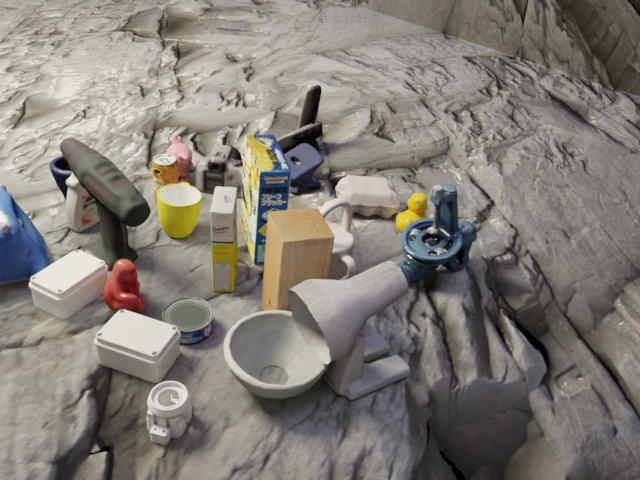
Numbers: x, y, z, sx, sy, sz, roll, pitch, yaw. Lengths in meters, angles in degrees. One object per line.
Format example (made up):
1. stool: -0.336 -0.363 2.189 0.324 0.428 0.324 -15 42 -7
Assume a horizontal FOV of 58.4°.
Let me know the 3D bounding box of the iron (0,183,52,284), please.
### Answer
1. iron: -0.569 -0.028 1.041 0.119 0.141 0.257 -12 39 -27

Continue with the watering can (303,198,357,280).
1. watering can: 0.008 0.004 1.075 0.172 0.194 0.101 25 38 22

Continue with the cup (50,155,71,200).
1. cup: -0.521 -0.133 1.244 0.091 0.095 0.118 21 36 17

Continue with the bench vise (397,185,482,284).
1. bench vise: 0.245 -0.031 1.155 0.121 0.220 0.208 27 39 26

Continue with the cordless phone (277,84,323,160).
1. cordless phone: -0.054 -0.322 1.539 0.094 0.185 0.148 26 38 24

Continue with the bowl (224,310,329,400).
1. bowl: -0.068 0.190 0.896 0.167 0.075 0.167 6 35 -4

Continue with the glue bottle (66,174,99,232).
1. glue bottle: -0.474 -0.104 1.144 0.037 0.173 0.078 20 36 17

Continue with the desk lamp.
1. desk lamp: 0.049 0.135 0.879 0.204 0.213 0.117 -14 41 -30

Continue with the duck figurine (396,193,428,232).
1. duck figurine: 0.219 -0.066 1.318 0.077 0.086 0.105 22 37 18

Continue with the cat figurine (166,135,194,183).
1. cat figurine: -0.335 -0.199 1.360 0.067 0.118 0.127 1 35 -10

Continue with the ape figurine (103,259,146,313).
1. ape figurine: -0.336 0.075 0.988 0.076 0.092 0.078 9 34 1

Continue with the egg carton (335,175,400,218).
1. egg carton: 0.112 -0.103 1.363 0.150 0.069 0.107 3 35 -9

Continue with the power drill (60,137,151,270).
1. power drill: -0.401 -0.059 1.064 0.228 0.208 0.076 30 40 28

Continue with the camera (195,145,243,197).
1. camera: -0.215 -0.179 1.374 0.143 0.101 0.137 9 34 0

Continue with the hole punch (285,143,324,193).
1. hole punch: -0.053 -0.180 1.419 0.101 0.091 0.108 -14 41 -29
